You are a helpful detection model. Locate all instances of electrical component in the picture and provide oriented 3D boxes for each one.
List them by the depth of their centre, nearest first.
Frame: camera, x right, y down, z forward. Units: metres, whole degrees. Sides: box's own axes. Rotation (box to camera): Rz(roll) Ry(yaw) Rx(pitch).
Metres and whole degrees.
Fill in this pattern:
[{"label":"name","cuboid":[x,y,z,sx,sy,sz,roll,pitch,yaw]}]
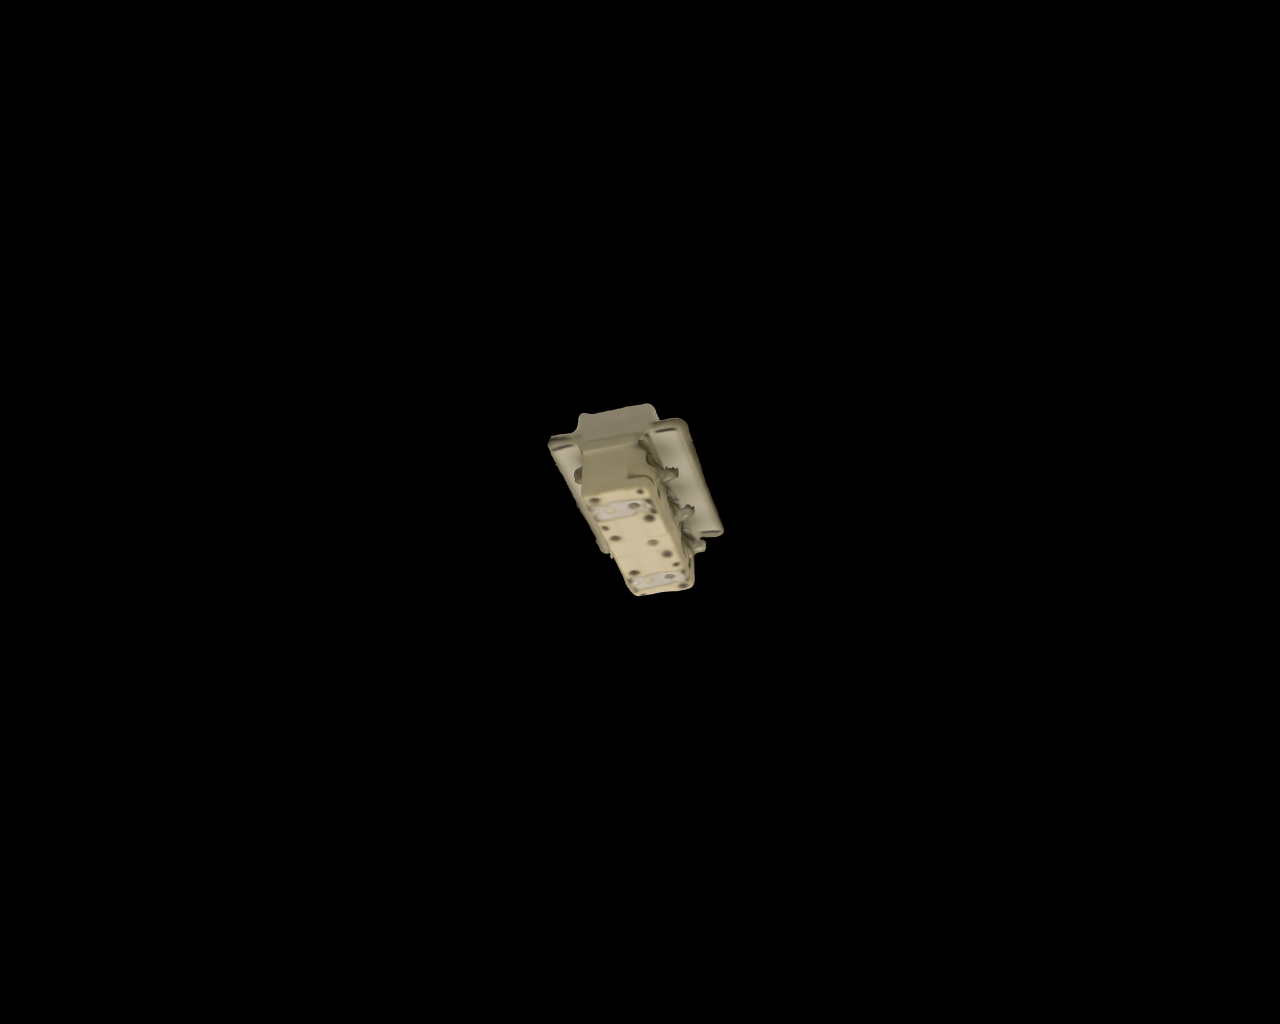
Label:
[{"label":"electrical component","cuboid":[0.001,-0.003,0.650,0.079,0.063,0.121,-8,-35,11]}]
